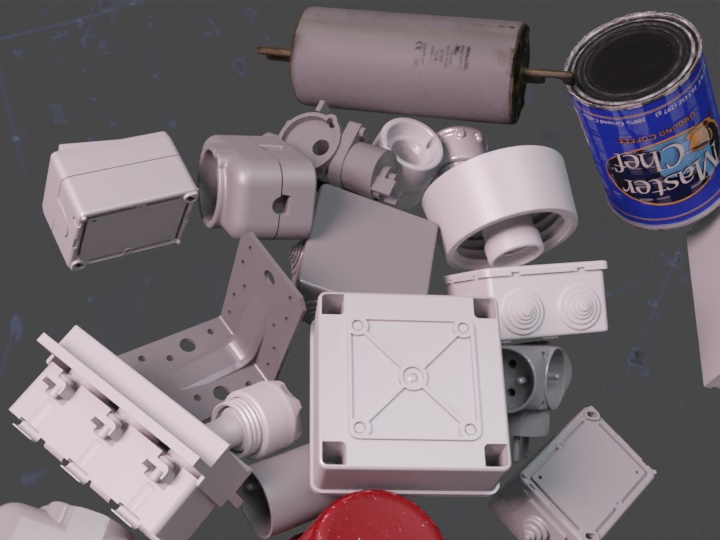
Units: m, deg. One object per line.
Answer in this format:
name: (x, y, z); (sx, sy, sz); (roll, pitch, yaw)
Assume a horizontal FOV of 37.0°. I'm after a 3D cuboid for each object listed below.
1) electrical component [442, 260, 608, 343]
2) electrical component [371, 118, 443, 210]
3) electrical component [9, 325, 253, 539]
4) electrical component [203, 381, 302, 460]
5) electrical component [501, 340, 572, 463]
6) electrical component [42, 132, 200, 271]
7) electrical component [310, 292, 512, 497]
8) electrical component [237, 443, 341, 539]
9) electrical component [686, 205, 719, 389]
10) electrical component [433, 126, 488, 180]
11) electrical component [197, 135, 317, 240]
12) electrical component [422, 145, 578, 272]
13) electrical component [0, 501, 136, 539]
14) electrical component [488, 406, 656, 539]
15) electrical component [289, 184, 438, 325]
electrical component: (0.113, 0.023, 0.737); (0.100, 0.100, 0.048); (-4, 87, -15)
electrical component: (0.031, -0.081, 0.811); (0.055, 0.047, 0.055); (11, 54, -16)
electrical component: (-0.129, 0.093, 0.590); (0.121, 0.078, 0.063); (32, 73, 25)
electrical component: (-0.068, 0.092, 0.637); (0.062, 0.043, 0.043); (-15, 63, -44)
electrical component: (0.110, 0.088, 0.720); (0.077, 0.044, 0.079); (1, 92, -62)
electrical component: (-0.153, -0.050, 0.703); (0.096, 0.061, 0.061); (-16, 65, -31)
electrical component: (0.027, 0.072, 0.621); (0.109, 0.056, 0.108); (2, 62, -6)
electrical component: (-0.028, 0.126, 0.645); (0.081, 0.043, 0.043); (-15, 64, -31)
electrical component: (0.312, 0.014, 0.837); (0.062, 0.089, 0.150); (16, 53, -12)
electrical component: (0.078, -0.077, 0.831); (0.048, 0.048, 0.062); (5, 62, -20)
electrical component: (-0.074, -0.056, 0.723); (0.059, 0.053, 0.095); (-1, 20, -23)
electrical component: (0.105, -0.036, 0.776); (0.108, 0.108, 0.060); (-4, 65, -25)
electrical component: (-0.153, 0.162, 0.561); (0.095, 0.053, 0.059); (21, 52, -8)
electrical component: (0.130, 0.145, 0.687); (0.061, 0.061, 0.096); (46, 53, 12)
electrical component: (0.000, 0.000, 0.741); (0.100, 0.048, 0.099); (19, 52, -10)
